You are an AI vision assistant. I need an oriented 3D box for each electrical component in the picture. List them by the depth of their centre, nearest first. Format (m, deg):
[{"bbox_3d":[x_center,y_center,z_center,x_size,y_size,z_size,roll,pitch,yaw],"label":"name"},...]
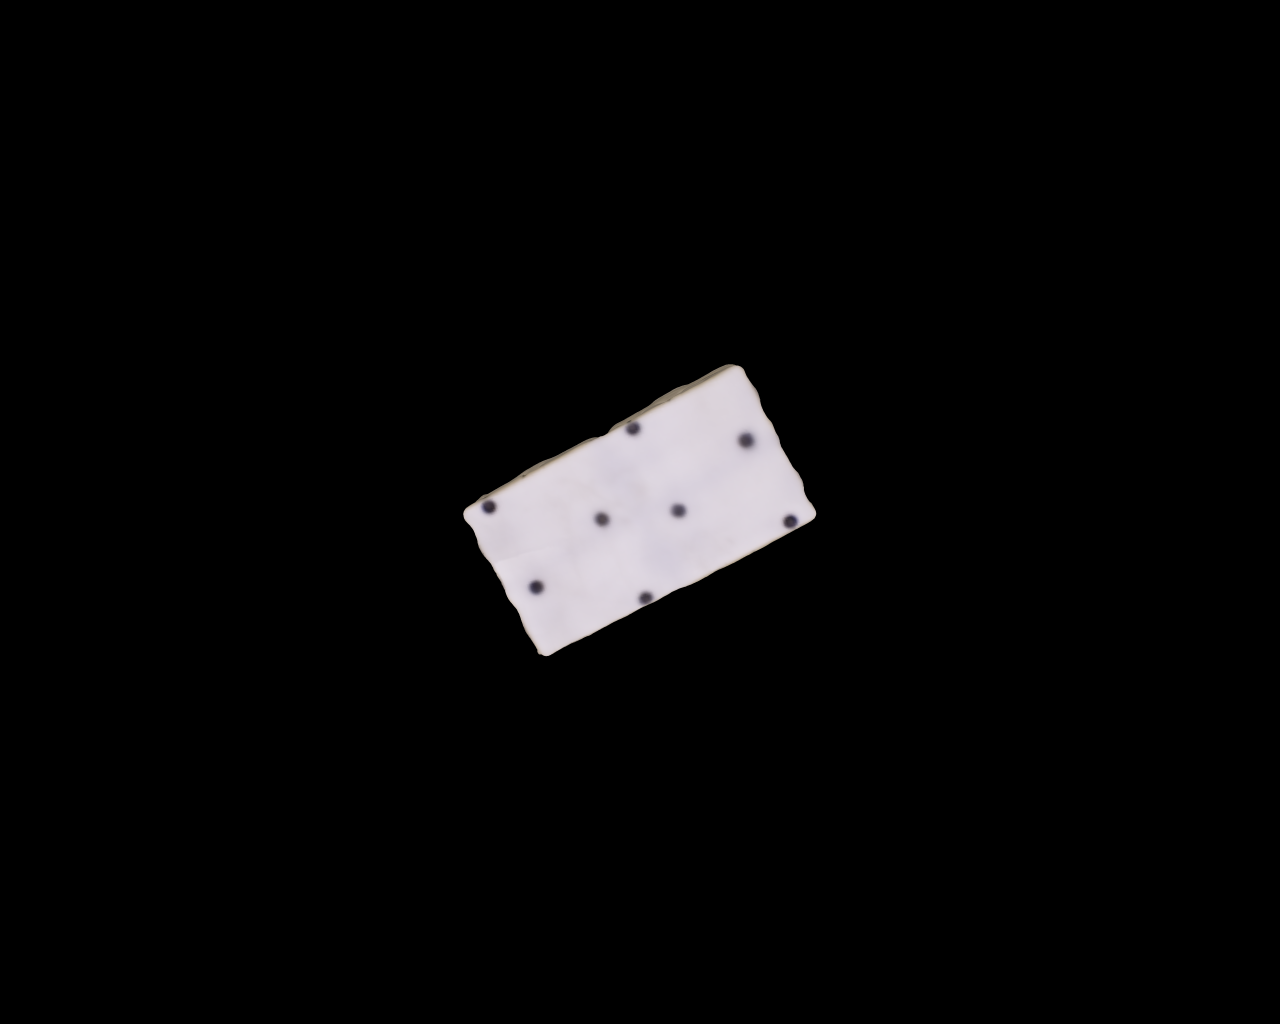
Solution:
[{"bbox_3d":[0.001,-0.003,0.650,0.186,0.105,0.060,-28,7,4],"label":"electrical component"}]
